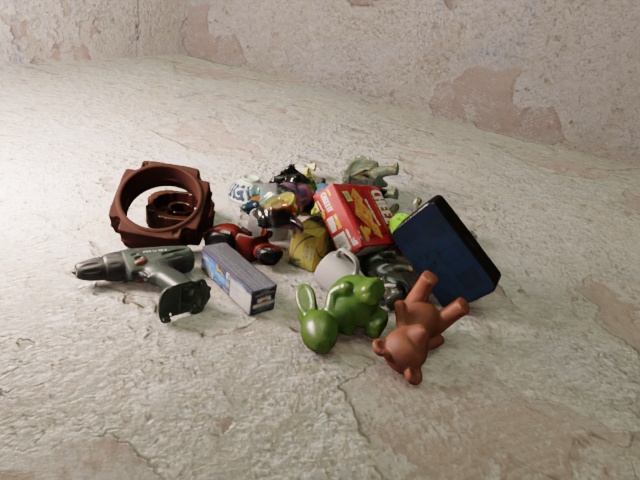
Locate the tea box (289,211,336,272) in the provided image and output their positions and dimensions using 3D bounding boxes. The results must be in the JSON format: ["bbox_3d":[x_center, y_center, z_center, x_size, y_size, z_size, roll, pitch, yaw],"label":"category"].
[{"bbox_3d":[-0.003,-0.004,1.281,0.068,0.098,0.169,20,29,21],"label":"tea box"}]

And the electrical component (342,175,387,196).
[{"bbox_3d":[0.116,-0.126,1.431,0.119,0.048,0.075,18,-20,-13],"label":"electrical component"}]

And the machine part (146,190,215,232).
[{"bbox_3d":[-0.345,-0.066,1.332,0.179,0.056,0.179,8,27,-4],"label":"machine part"}]

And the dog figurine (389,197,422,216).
[{"bbox_3d":[0.240,0.004,1.369,0.172,0.121,0.191,-26,51,-2],"label":"dog figurine"}]

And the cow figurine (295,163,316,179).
[{"bbox_3d":[-0.076,-0.204,1.699,0.098,0.068,0.167,10,21,14],"label":"cow figurine"}]

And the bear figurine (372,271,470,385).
[{"bbox_3d":[0.181,0.159,0.979,0.120,0.132,0.196,41,26,8],"label":"bear figurine"}]

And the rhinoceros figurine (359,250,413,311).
[{"bbox_3d":[0.144,0.085,1.178,0.112,0.073,0.190,3,26,-17],"label":"rhinoceros figurine"}]

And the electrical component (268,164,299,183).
[{"bbox_3d":[-0.070,-0.141,1.518,0.134,0.058,0.115,50,26,-8],"label":"electrical component"}]

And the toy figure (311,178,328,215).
[{"bbox_3d":[0.014,-0.090,1.440,0.082,0.089,0.180,-25,43,3],"label":"toy figure"}]

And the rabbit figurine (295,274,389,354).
[{"bbox_3d":[0.022,0.133,0.994,0.159,0.121,0.170,24,43,34],"label":"rabbit figurine"}]

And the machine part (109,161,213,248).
[{"bbox_3d":[-0.355,-0.075,1.211,0.202,0.087,0.201,8,59,-1],"label":"machine part"}]

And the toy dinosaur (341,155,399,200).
[{"bbox_3d":[0.119,-0.136,1.587,0.192,0.131,0.405,4,31,27],"label":"toy dinosaur"}]

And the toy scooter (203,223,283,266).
[{"bbox_3d":[-0.169,0.000,1.239,0.184,0.075,0.135,14,26,1],"label":"toy scooter"}]

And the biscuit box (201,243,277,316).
[{"bbox_3d":[-0.171,0.075,1.100,0.063,0.059,0.203,-13,34,-38],"label":"biscuit box"}]

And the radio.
[{"bbox_3d":[0.270,0.031,1.164,0.229,0.131,0.073,54,32,2],"label":"radio"}]

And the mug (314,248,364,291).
[{"bbox_3d":[0.056,0.076,1.137,0.107,0.109,0.081,39,32,24],"label":"mug"}]

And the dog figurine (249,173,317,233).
[{"bbox_3d":[-0.066,-0.080,1.203,0.191,0.108,0.219,-18,18,-19],"label":"dog figurine"}]

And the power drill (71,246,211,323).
[{"bbox_3d":[-0.325,0.078,1.030,0.232,0.085,0.208,-12,25,-43],"label":"power drill"}]

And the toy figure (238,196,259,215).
[{"bbox_3d":[-0.158,-0.099,1.466,0.058,0.064,0.154,55,38,-1],"label":"toy figure"}]
